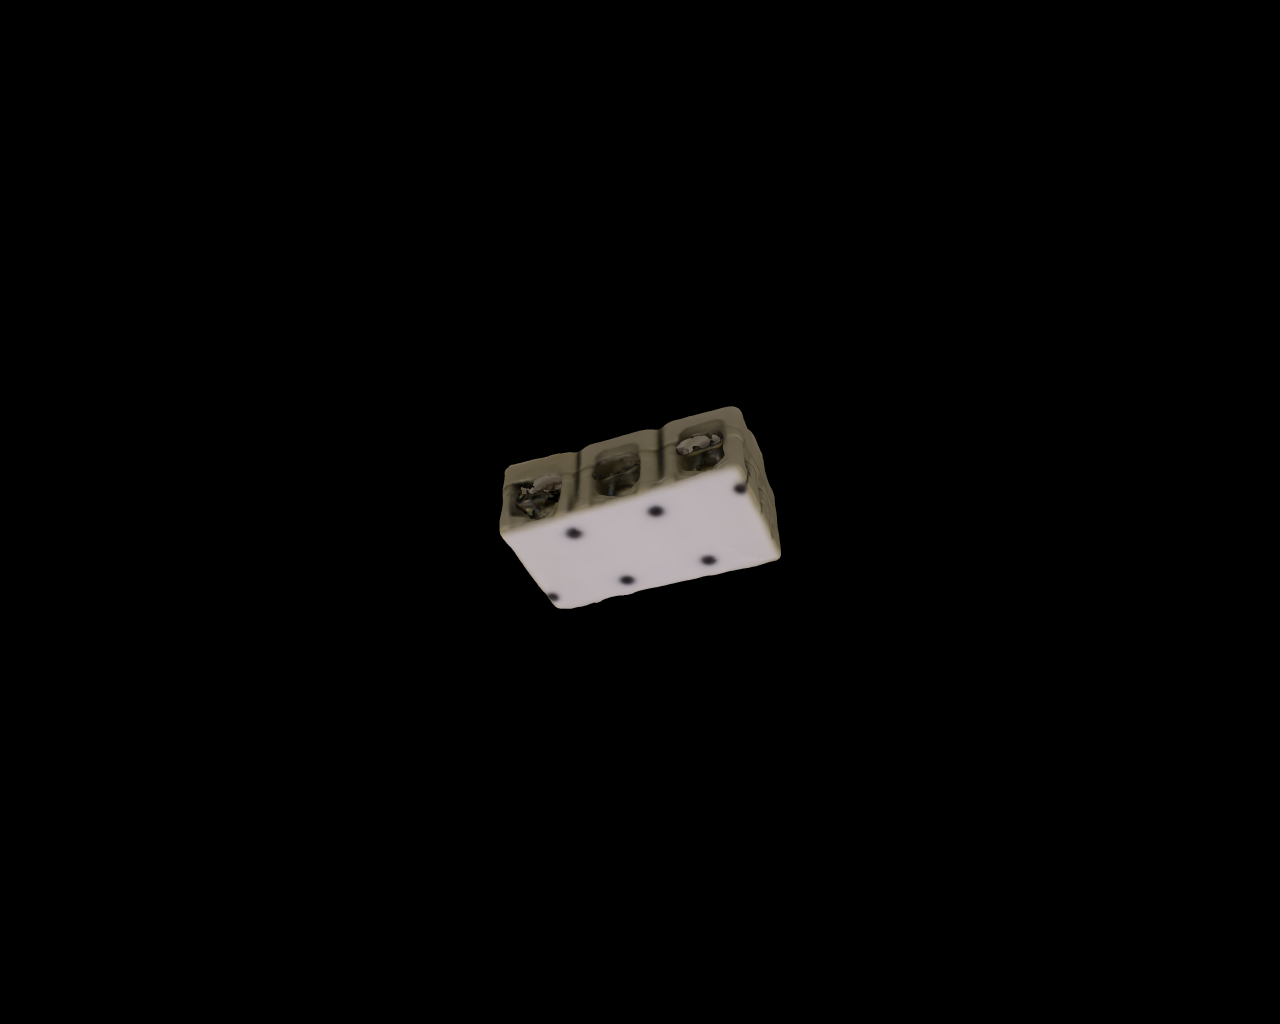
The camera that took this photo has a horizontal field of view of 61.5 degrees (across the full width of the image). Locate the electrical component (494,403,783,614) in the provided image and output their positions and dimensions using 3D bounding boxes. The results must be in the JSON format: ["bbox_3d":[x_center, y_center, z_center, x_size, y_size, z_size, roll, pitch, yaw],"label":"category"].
[{"bbox_3d":[0.001,-0.003,0.650,0.150,0.062,0.089,-14,-43,15],"label":"electrical component"}]
